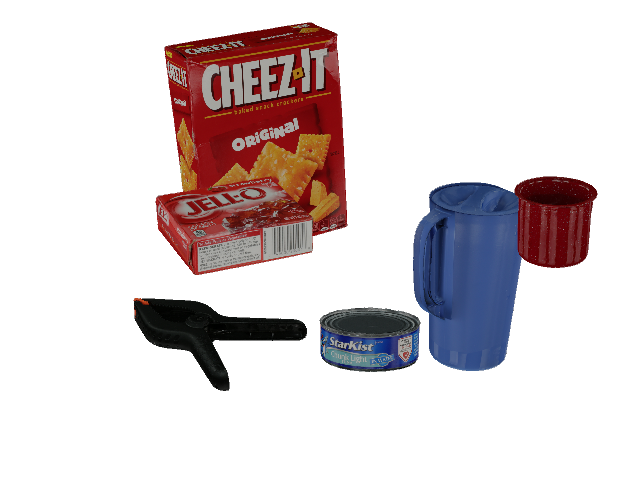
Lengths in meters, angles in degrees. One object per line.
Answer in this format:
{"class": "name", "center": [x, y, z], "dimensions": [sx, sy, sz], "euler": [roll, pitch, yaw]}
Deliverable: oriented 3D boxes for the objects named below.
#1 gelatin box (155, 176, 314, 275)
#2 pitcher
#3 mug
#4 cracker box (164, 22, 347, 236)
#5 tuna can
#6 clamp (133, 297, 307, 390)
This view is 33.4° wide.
{"class": "gelatin box", "center": [-0.059, -0.012, 0.727], "dimensions": [0.089, 0.030, 0.073], "euler": [-11, 30, -23]}
{"class": "pitcher", "center": [0.199, 0.052, 1.446], "dimensions": [0.149, 0.243, 0.145], "euler": [4, 21, 6]}
{"class": "mug", "center": [0.279, -0.024, 1.244], "dimensions": [0.093, 0.081, 0.117], "euler": [20, 33, 40]}
{"class": "cracker box", "center": [-0.060, -0.099, 1.083], "dimensions": [0.164, 0.214, 0.072], "euler": [-14, 26, -23]}
{"class": "tuna can", "center": [0.042, 0.084, 0.911], "dimensions": [0.086, 0.034, 0.086], "euler": [0, 11, 0]}
{"class": "clamp", "center": [-0.142, 0.111, 1.250], "dimensions": [0.210, 0.036, 0.164], "euler": [13, 24, 23]}
